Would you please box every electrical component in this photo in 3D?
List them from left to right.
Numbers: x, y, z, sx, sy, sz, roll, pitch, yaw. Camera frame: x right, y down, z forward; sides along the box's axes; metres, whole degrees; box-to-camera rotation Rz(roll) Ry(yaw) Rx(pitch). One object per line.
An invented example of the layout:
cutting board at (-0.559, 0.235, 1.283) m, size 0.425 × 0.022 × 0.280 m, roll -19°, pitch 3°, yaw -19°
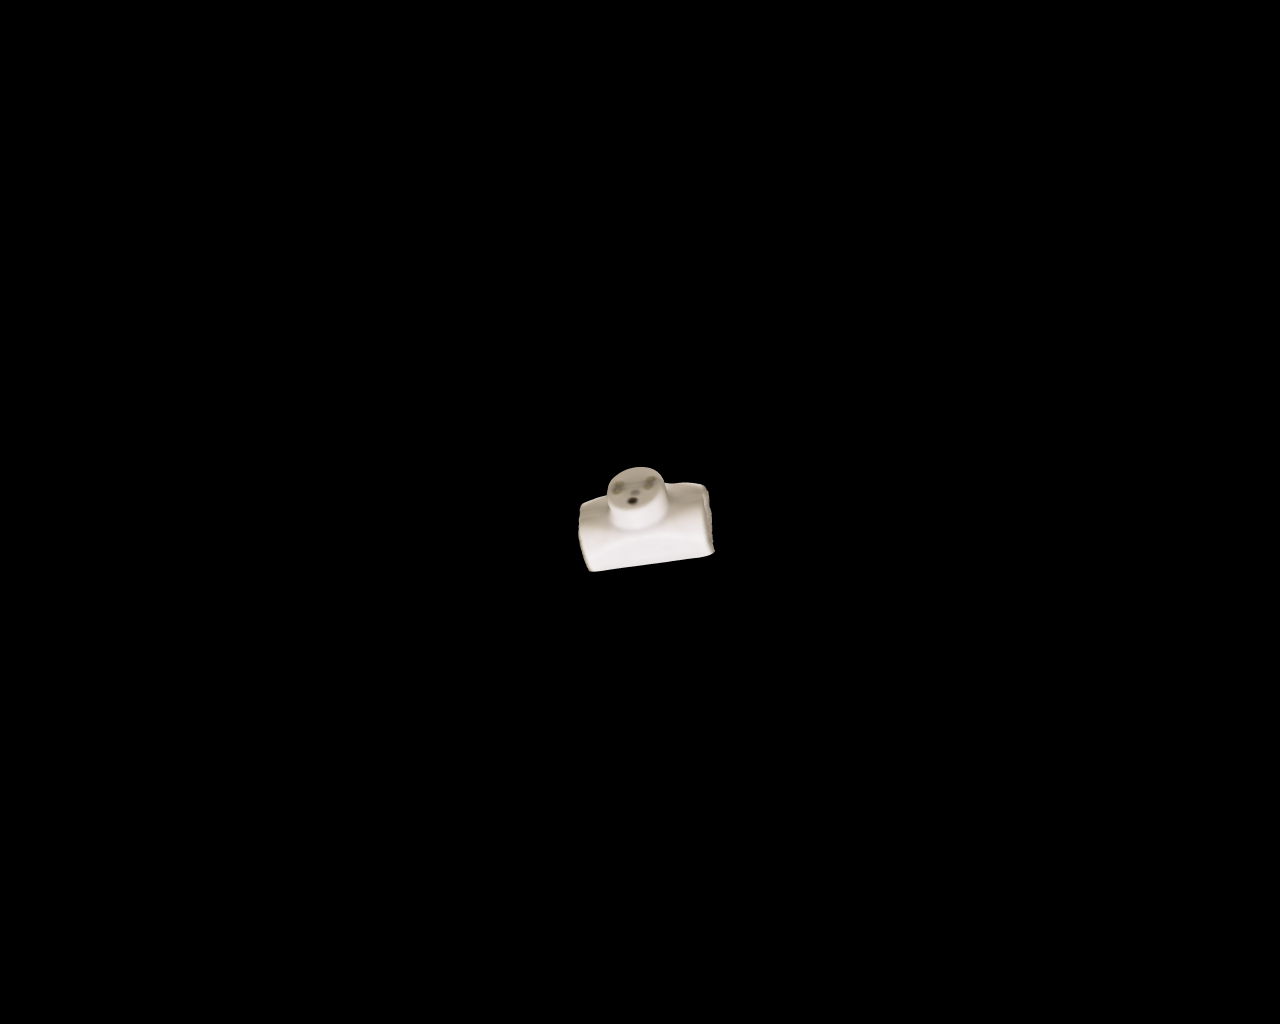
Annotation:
electrical component at (0.001, -0.003, 0.650) m, size 0.077 × 0.044 × 0.079 m, roll -9°, pitch -46°, yaw 9°
